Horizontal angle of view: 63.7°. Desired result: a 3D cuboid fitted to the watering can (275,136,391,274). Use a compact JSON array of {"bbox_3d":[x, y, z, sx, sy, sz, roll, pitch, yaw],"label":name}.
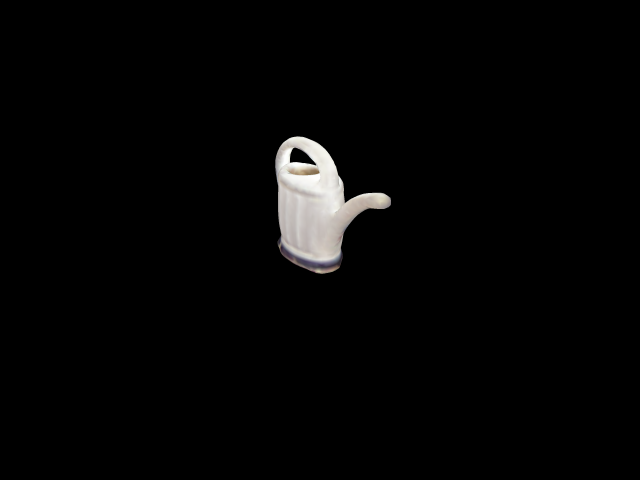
[{"bbox_3d":[0.003,-0.043,0.850,0.104,0.220,0.353,-12,29,-24],"label":"watering can"}]
